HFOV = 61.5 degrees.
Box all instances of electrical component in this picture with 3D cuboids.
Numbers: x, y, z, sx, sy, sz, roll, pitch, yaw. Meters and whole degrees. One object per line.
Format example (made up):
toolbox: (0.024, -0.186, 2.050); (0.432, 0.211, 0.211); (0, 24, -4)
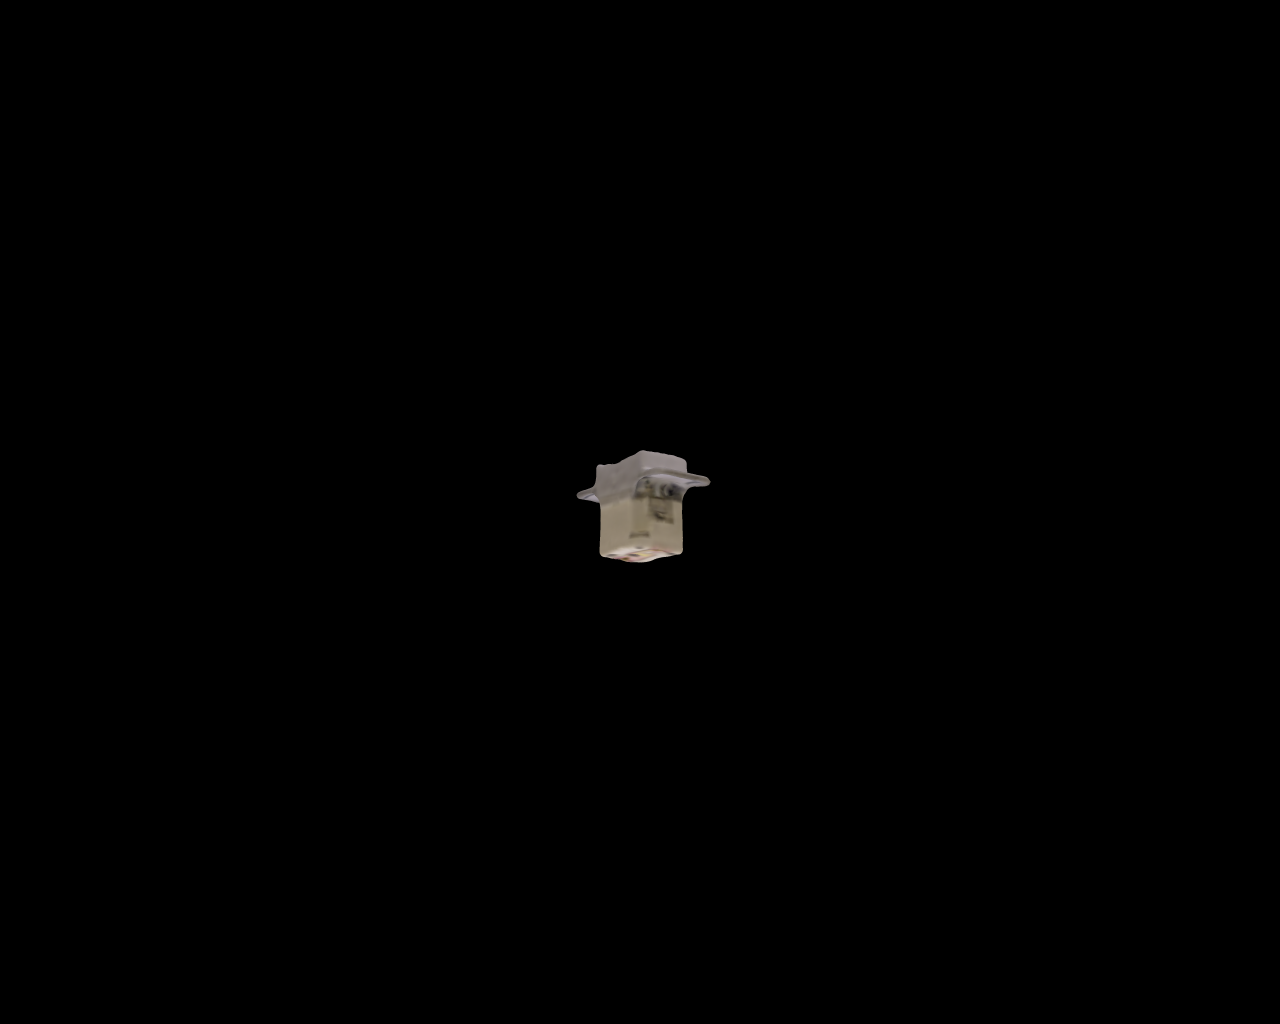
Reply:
electrical component: (0.001, -0.003, 0.650); (0.042, 0.064, 0.081); (11, -17, -38)
